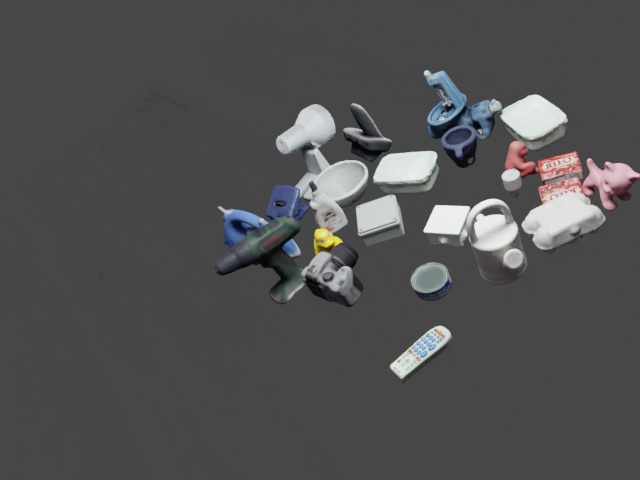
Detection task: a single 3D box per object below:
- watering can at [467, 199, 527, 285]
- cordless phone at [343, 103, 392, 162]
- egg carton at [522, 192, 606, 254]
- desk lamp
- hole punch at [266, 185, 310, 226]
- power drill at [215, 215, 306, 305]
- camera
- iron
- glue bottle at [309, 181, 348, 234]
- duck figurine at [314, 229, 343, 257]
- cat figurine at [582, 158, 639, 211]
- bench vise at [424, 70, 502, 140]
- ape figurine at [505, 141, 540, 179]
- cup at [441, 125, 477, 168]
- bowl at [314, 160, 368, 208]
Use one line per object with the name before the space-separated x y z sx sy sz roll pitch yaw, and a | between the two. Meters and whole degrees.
watering can | 0.362 -0.002 1.171 0.101 0.195 0.172 -41 40 -12
cordless phone | 0.120 -0.335 1.681 0.094 0.186 0.147 -44 41 -15
egg carton | 0.513 -0.036 1.211 0.150 0.070 0.107 -27 39 4
desk lamp | -0.032 -0.258 1.673 0.117 0.214 0.203 15 57 41
hole punch | -0.099 -0.095 1.641 0.108 0.091 0.101 9 53 38
power drill | -0.124 0.058 1.401 0.230 0.209 0.075 -45 41 -17
camera | 0.040 0.070 1.371 0.142 0.101 0.137 17 58 42
iron | -0.173 -0.027 1.575 0.257 0.142 0.119 12 55 40
glue bottle | 0.009 -0.089 1.501 0.078 0.174 0.037 -34 39 -4
duck figurine | 0.013 0.005 1.468 0.077 0.086 0.104 -39 40 -10
cat figurine | 0.612 -0.131 1.211 0.067 0.118 0.127 -32 39 -2
bench vise | 0.372 -0.374 1.537 0.207 0.220 0.121 -13 43 21
ape figurine | 0.482 -0.199 1.384 0.076 0.092 0.078 -14 42 20
cup | 0.369 -0.226 1.482 0.091 0.095 0.118 -11 43 22
bowl | 0.066 -0.143 1.600 0.167 0.075 0.167 -17 41 16
